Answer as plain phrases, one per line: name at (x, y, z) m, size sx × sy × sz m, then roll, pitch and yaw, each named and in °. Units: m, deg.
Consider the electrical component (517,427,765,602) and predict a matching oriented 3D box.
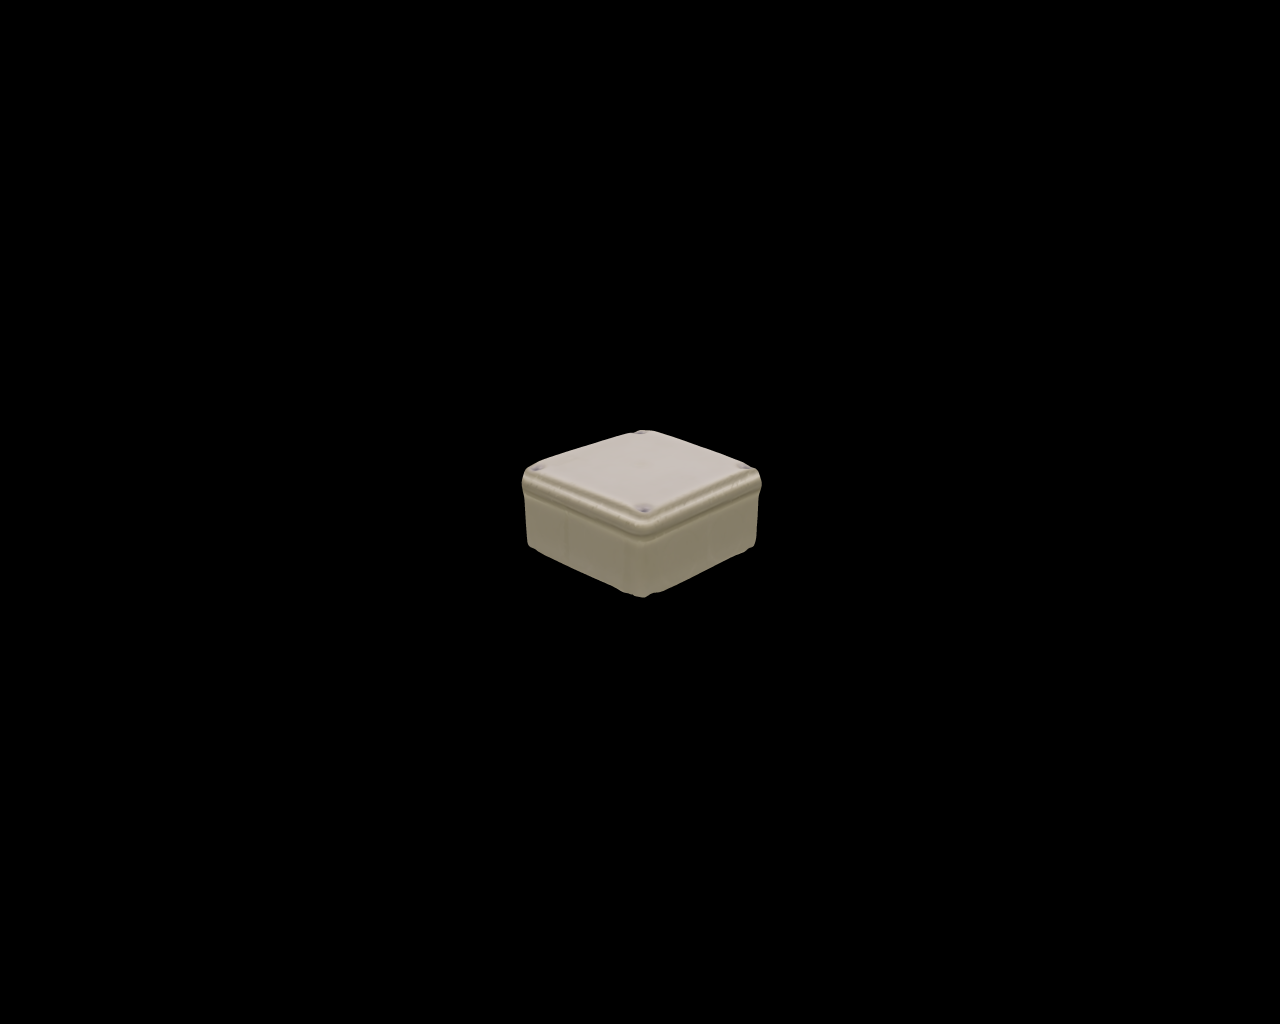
electrical component at (0.001, -0.003, 0.650) m, size 0.109 × 0.056 × 0.109 m, roll -22°, pitch 32°, yaw -40°
